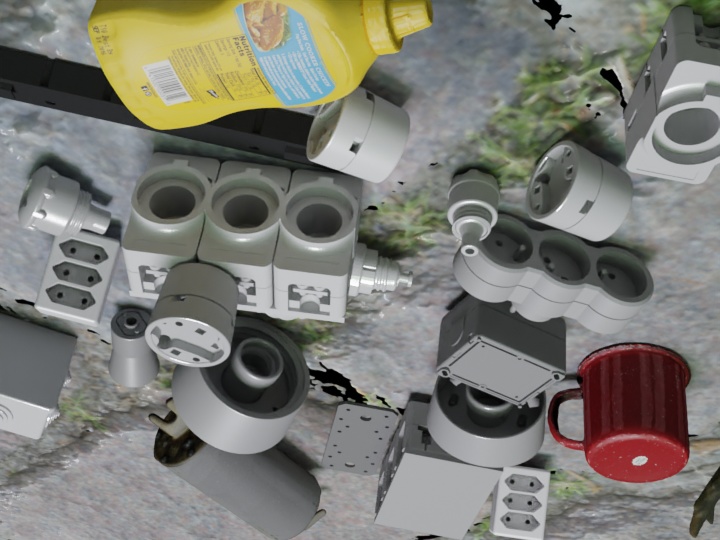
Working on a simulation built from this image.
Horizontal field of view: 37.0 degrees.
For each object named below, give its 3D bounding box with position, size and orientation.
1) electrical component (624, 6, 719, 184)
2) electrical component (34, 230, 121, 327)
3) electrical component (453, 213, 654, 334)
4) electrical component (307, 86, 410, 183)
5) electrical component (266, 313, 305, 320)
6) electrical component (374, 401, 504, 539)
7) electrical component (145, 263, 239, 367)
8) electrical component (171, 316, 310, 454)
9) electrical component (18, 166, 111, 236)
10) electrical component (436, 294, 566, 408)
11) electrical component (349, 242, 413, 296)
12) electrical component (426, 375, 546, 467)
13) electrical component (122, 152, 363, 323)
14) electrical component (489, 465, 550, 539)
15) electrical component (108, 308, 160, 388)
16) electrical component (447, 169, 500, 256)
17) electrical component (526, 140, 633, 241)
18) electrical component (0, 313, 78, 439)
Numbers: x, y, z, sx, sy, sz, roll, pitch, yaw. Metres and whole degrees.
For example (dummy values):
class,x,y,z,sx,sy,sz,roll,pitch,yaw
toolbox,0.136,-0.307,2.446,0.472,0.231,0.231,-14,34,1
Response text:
class,x,y,z,sx,sy,sz,roll,pitch,yaw
electrical component,0.192,-0.097,0.624,0.050,0.055,0.089,11,142,-2
electrical component,-0.217,0.007,0.836,0.047,0.065,0.077,15,170,-9
electrical component,0.132,0.012,0.777,0.138,0.052,0.073,16,141,-8
electrical component,0.000,-0.086,0.678,0.047,0.055,0.055,21,141,-21
electrical component,-0.059,0.018,0.830,0.062,0.048,0.048,-18,135,40
electrical component,0.072,0.185,1.001,0.089,0.061,0.150,11,142,-3
electrical component,-0.107,0.028,0.700,0.055,0.047,0.055,5,142,4
electrical component,-0.093,0.088,0.878,0.108,0.108,0.060,22,134,-16
electrical component,-0.213,-0.044,0.781,0.062,0.048,0.048,21,141,-26
electrical component,0.115,0.058,0.832,0.096,0.061,0.061,24,140,-18
electrical component,0.000,0.000,0.798,0.078,0.040,0.040,10,142,-2
electrical component,0.105,0.116,0.882,0.099,0.099,0.064,6,136,4
electrical component,-0.078,-0.026,0.740,0.150,0.089,0.061,7,142,2
electrical component,0.151,0.222,1.037,0.047,0.065,0.076,8,171,2
electrical component,-0.194,0.064,0.918,0.044,0.044,0.065,9,137,-1
electrical component,0.075,-0.036,0.719,0.035,0.061,0.035,5,142,4
electrical component,0.143,-0.050,0.696,0.047,0.055,0.055,22,140,-22
electrical component,-0.301,0.090,0.926,0.100,0.099,0.048,20,128,-14
